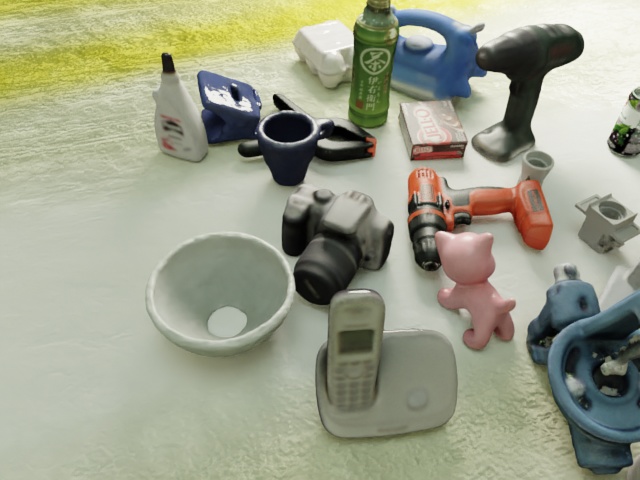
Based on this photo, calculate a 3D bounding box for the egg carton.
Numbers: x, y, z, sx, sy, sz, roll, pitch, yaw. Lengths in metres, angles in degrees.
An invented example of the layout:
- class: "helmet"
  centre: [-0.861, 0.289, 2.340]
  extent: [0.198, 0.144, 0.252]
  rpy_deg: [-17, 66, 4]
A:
- class: "egg carton"
  centre: [0.021, -0.345, 1.056]
  extent: [0.107, 0.069, 0.150]
  rpy_deg: [-21, 52, -20]

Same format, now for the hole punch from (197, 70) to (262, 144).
- class: "hole punch"
  centre: [-0.144, -0.220, 0.921]
  extent: [0.101, 0.091, 0.108]
  rpy_deg: [-9, 49, -10]

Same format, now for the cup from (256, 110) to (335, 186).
- class: "cup"
  centre: [-0.034, -0.131, 0.841]
  extent: [0.118, 0.095, 0.091]
  rpy_deg: [-19, 51, -18]

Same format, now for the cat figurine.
- class: "cat figurine"
  centre: [0.184, 0.046, 0.673]
  extent: [0.067, 0.118, 0.127]
  rpy_deg: [-18, 51, -17]

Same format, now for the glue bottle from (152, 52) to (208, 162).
- class: "glue bottle"
  centre: [-0.212, -0.196, 0.841]
  extent: [0.078, 0.173, 0.037]
  rpy_deg: [14, 49, 11]

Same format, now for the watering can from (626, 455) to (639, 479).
- class: "watering can"
  centre: [0.354, 0.187, 0.498]
  extent: [0.101, 0.194, 0.172]
  rpy_deg: [-1, 48, -3]

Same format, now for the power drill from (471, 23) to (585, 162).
- class: "power drill"
  centre: [0.299, -0.227, 0.864]
  extent: [0.230, 0.208, 0.075]
  rpy_deg: [-31, 55, -26]

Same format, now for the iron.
- class: "iron"
  centre: [0.168, -0.348, 1.015]
  extent: [0.257, 0.141, 0.119]
  rpy_deg: [24, 51, 19]

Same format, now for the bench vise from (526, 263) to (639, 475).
- class: "bench vise"
  centre: [0.269, 0.095, 0.562]
  extent: [0.121, 0.220, 0.207]
  rpy_deg: [-13, 49, -14]

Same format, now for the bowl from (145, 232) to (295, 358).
- class: "bowl"
  centre: [-0.112, 0.074, 0.665]
  extent: [0.167, 0.075, 0.167]
  rpy_deg: [1, 48, -1]

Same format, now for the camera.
- class: "camera"
  centre: [0.007, 0.003, 0.717]
  extent: [0.143, 0.101, 0.137]
  rpy_deg: [21, 50, 17]

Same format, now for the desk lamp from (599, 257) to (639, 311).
- class: "desk lamp"
  centre: [0.421, 0.008, 0.651]
  extent: [0.117, 0.214, 0.204]
  rpy_deg: [30, 53, 23]

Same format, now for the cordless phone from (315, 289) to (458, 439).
- class: "cordless phone"
  centre: [0.069, 0.114, 0.561]
  extent: [0.147, 0.185, 0.094]
  rpy_deg: [-6, 48, -7]
